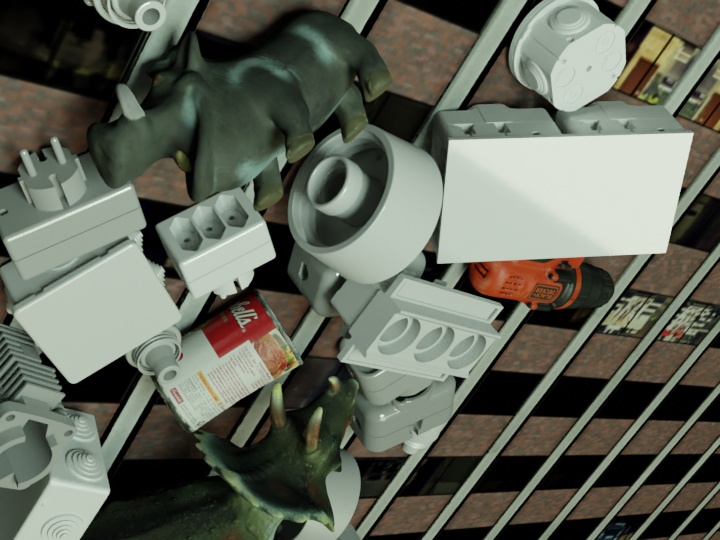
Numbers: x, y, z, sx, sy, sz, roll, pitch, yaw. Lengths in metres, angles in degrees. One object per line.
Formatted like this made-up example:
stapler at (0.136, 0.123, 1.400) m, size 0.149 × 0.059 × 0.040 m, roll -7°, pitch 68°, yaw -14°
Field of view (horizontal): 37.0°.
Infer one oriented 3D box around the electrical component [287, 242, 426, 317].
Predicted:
electrical component at (0.000, 0.000, 0.840) m, size 0.095 × 0.059 × 0.053 m, roll -9°, pitch 133°, yaw -33°

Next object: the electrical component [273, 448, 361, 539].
electrical component at (-0.052, 0.207, 0.981) m, size 0.064 × 0.099 × 0.099 m, roll 18°, pitch 116°, yaw -40°

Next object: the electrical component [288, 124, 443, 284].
electrical component at (-0.003, -0.051, 0.752) m, size 0.060 × 0.108 × 0.108 m, roll 28°, pitch 109°, yaw -43°

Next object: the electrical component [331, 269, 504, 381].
electrical component at (0.041, 0.037, 0.808) m, size 0.121 × 0.063 × 0.078 m, roll 16°, pitch 117°, yaw -46°

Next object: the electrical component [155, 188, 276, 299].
electrical component at (-0.098, -0.008, 0.764) m, size 0.066 × 0.047 × 0.076 m, roll -28°, pitch 141°, yaw -13°

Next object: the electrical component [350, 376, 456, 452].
electrical component at (0.039, 0.118, 0.996) m, size 0.095 × 0.053 × 0.059 m, roll -21°, pitch 139°, yaw -21°

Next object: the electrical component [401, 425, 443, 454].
electrical component at (0.057, 0.154, 1.056) m, size 0.043 × 0.043 × 0.062 m, roll -9°, pitch 135°, yaw -32°

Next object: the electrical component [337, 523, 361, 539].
electrical component at (-0.040, 0.285, 1.022) m, size 0.089 × 0.150 × 0.061 m, roll -12°, pitch 136°, yaw -30°

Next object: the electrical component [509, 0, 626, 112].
electrical component at (0.157, -0.163, 0.807) m, size 0.080 × 0.051 × 0.080 m, roll -22°, pitch 139°, yaw -20°

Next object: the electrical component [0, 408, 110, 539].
electrical component at (-0.228, 0.157, 0.787) m, size 0.048 × 0.099 × 0.099 m, roll 20°, pitch 115°, yaw -34°

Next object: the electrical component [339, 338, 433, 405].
electrical component at (0.036, 0.072, 0.947) m, size 0.095 × 0.053 × 0.059 m, roll -31°, pitch 142°, yaw -9°

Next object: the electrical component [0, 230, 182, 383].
electrical component at (-0.181, 0.016, 0.720) m, size 0.100 × 0.048 × 0.099 m, roll -31°, pitch 142°, yaw -9°

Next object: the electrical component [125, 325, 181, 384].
electrical component at (-0.149, 0.055, 0.775) m, size 0.048 × 0.062 × 0.048 m, roll -22°, pitch 139°, yaw -20°

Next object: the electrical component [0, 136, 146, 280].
electrical component at (-0.184, -0.049, 0.653) m, size 0.083 × 0.047 × 0.075 m, roll -26°, pitch 141°, yaw -16°

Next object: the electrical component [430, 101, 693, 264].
electrical component at (0.149, -0.069, 0.838) m, size 0.186 × 0.060 × 0.105 m, roll -3°, pitch 123°, yaw -8°

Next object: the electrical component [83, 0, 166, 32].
electrical component at (-0.125, -0.152, 0.584) m, size 0.048 × 0.062 × 0.048 m, roll -22°, pitch 139°, yaw -20°
